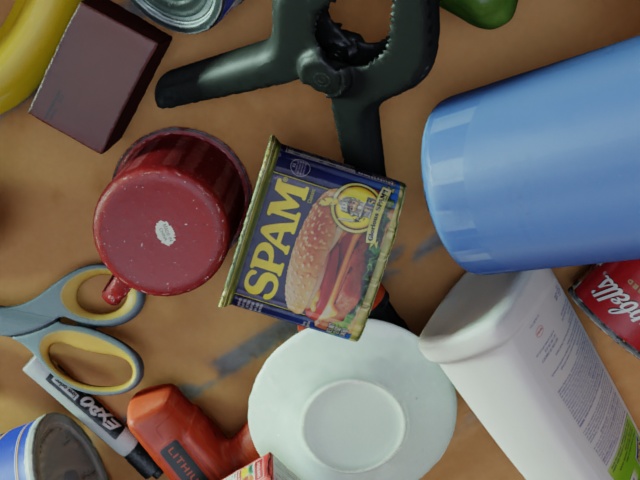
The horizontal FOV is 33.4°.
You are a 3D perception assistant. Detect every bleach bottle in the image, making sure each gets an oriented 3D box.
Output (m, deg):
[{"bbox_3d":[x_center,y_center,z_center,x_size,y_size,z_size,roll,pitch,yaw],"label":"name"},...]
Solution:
[{"bbox_3d":[0.163,0.132,0.679,0.068,0.102,0.251,-20,109,42],"label":"bleach bottle"}]

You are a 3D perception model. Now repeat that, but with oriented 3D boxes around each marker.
[{"bbox_3d":[-0.154,0.123,0.736,0.020,0.020,0.121,-43,101,14],"label":"marker"}]

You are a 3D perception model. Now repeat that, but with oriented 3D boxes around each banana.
[{"bbox_3d":[-0.167,-0.147,0.628,0.037,0.069,0.198,33,98,23],"label":"banana"}]

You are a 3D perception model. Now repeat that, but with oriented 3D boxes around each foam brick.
[{"bbox_3d":[-0.132,-0.101,0.647,0.053,0.051,0.078,30,107,-5],"label":"foam brick"}]

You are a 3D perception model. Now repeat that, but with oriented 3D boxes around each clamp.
[{"bbox_3d":[0.013,-0.093,0.606,0.164,0.036,0.210,35,139,-13],"label":"clamp"}]

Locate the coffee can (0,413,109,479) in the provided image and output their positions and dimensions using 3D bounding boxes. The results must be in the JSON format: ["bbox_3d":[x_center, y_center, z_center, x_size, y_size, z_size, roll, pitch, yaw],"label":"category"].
[{"bbox_3d":[-0.224,0.188,0.717,0.140,0.102,0.103,-22,105,10],"label":"coffee can"}]

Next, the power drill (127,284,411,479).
[{"bbox_3d":[-0.030,0.089,0.698,0.188,0.057,0.184,-32,103,12],"label":"power drill"}]

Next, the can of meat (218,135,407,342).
[{"bbox_3d":[-0.004,0.001,0.618,0.084,0.057,0.102,17,100,-4],"label":"can of meat"}]

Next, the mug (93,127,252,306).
[{"bbox_3d":[-0.099,-0.007,0.658,0.093,0.081,0.117,38,105,-10],"label":"mug"}]

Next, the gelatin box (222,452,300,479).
[{"bbox_3d":[-0.034,0.184,0.682,0.073,0.030,0.089,-32,121,17],"label":"gelatin box"}]

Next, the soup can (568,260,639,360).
[{"bbox_3d":[0.212,0.016,0.655,0.068,0.068,0.102,38,105,-9],"label":"soup can"}]

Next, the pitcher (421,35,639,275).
[{"bbox_3d":[0.187,-0.055,0.582,0.243,0.149,0.145,-11,66,31],"label":"pitcher"}]

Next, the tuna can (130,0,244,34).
[{"bbox_3d":[-0.081,-0.162,0.609,0.086,0.033,0.086,24,142,20],"label":"tuna can"}]

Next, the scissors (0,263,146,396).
[{"bbox_3d":[-0.204,0.037,0.707,0.201,0.016,0.096,25,92,0],"label":"scissors"}]
